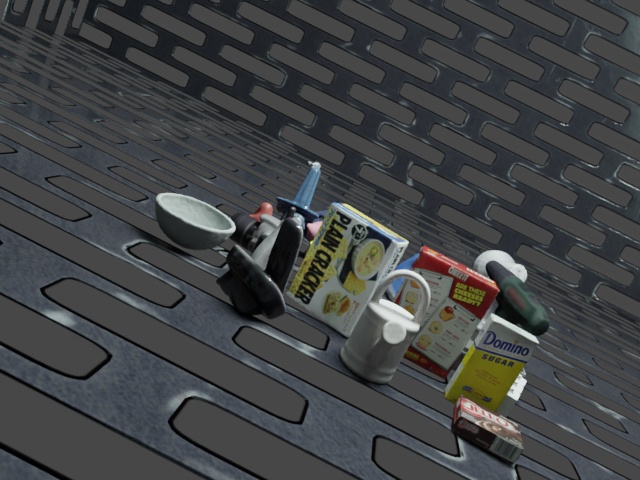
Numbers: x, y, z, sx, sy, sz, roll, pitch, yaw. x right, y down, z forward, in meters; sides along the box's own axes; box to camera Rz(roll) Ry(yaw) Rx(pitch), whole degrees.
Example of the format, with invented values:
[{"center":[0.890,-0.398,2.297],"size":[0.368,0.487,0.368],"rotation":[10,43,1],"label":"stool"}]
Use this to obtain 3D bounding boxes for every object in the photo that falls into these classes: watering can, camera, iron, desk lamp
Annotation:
[{"center":[0.122,0.145,0.984],"size":[0.101,0.194,0.172],"rotation":[21,15,-20],"label":"watering can"},{"center":[-0.131,-0.015,1.290],"size":[0.136,0.101,0.143],"rotation":[31,15,16],"label":"camera"},{"center":[0.254,0.115,1.431],"size":[0.119,0.141,0.258],"rotation":[23,15,-14],"label":"iron"},{"center":[0.488,0.144,1.600],"size":[0.118,0.213,0.203],"rotation":[24,14,-8],"label":"desk lamp"}]

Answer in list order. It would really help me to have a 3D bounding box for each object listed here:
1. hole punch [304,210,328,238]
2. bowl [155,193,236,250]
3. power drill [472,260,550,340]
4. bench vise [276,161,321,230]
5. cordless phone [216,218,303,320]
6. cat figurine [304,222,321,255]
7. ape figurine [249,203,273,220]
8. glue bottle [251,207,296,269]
[{"center":[0.004,-0.043,1.652],"size":[0.101,0.091,0.108],"rotation":[17,17,-34],"label":"hole punch"},{"center":[-0.260,-0.027,1.155],"size":[0.167,0.074,0.167],"rotation":[25,14,-6],"label":"bowl"},{"center":[0.429,0.183,1.368],"size":[0.076,0.208,0.229],"rotation":[17,17,-33],"label":"power drill"},{"center":[-0.040,-0.084,1.456],"size":[0.122,0.219,0.207],"rotation":[19,16,-26],"label":"bench vise"},{"center":[-0.095,0.032,1.015],"size":[0.094,0.185,0.147],"rotation":[11,21,-47],"label":"cordless phone"},{"center":[0.013,0.005,1.442],"size":[0.128,0.117,0.067],"rotation":[24,14,-10],"label":"cat figurine"},{"center":[-0.143,-0.049,1.410],"size":[0.078,0.092,0.076],"rotation":[21,15,-21],"label":"ape figurine"},{"center":[-0.086,0.012,1.125],"size":[0.078,0.173,0.037],"rotation":[15,18,-37],"label":"glue bottle"}]
